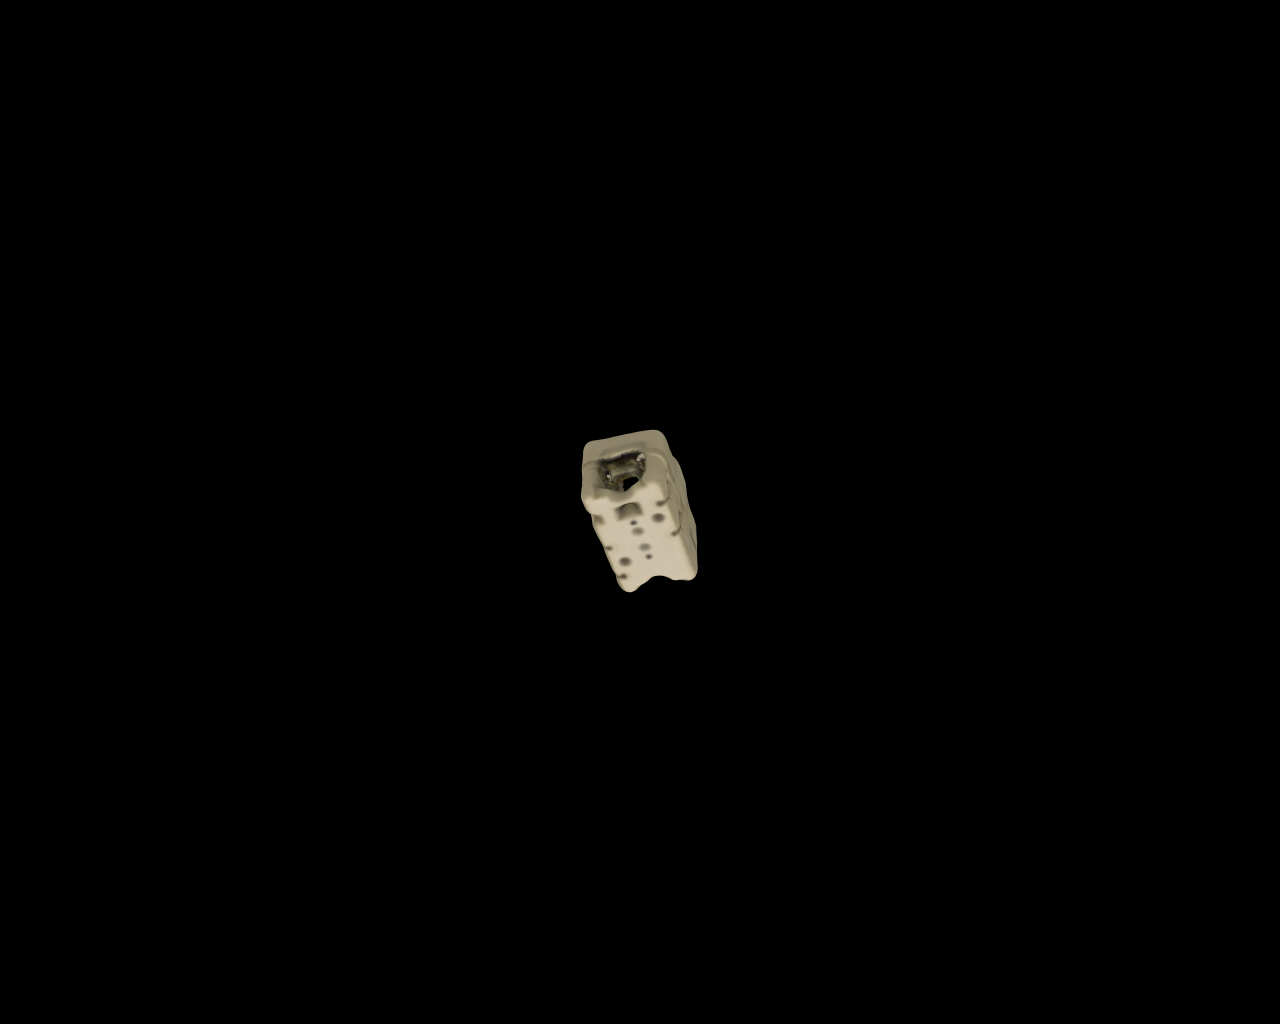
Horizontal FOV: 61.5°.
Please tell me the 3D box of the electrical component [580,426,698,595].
[{"bbox_3d":[0.001,-0.003,0.650,0.050,0.056,0.089,-11,-47,11],"label":"electrical component"}]
